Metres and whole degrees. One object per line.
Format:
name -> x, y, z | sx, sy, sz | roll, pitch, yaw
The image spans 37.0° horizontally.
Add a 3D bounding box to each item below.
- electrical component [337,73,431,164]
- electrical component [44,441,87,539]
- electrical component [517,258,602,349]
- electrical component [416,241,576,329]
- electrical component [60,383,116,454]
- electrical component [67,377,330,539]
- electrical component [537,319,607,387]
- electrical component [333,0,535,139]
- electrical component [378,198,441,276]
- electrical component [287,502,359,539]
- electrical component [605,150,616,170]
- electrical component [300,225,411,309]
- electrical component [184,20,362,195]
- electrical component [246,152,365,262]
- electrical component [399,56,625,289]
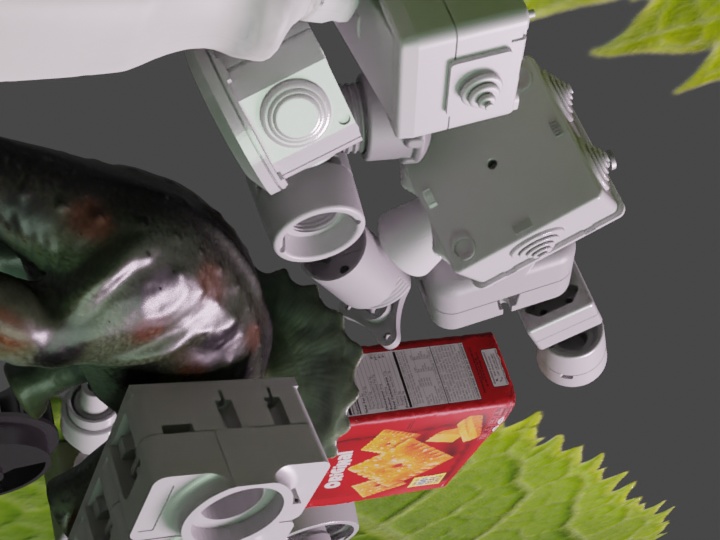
electrical component -> 0.002, -0.074, 0.522 | 0.062, 0.048, 0.048 | -5, 150, -8
electrical component -> -0.192, 0.151, 0.772 | 0.047, 0.065, 0.076 | 0, 146, -31
electrical component -> 0.133, 0.018, 0.741 | 0.047, 0.065, 0.077 | -26, 151, 11
electrical component -> 0.084, -0.008, 0.677 | 0.095, 0.053, 0.059 | -17, 152, -4
electrical component -> -0.173, 0.090, 0.700 | 0.043, 0.043, 0.062 | -8, 148, -20
electrical component -> -0.087, 0.128, 0.546 | 0.089, 0.061, 0.150 | 1, 135, -32
electrical component -> 0.166, 0.057, 0.842 | 0.055, 0.055, 0.047 | -20, 148, 0
electrical component -> 0.027, -0.100, 0.436 | 0.061, 0.096, 0.061 | -15, 151, -8
electrical component -> 0.048, -0.030, 0.619 | 0.044, 0.044, 0.065 | 11, 145, -43
electrical component -> -0.053, 0.243, 1.023 | 0.108, 0.060, 0.108 | -15, 152, -8
electrical component -> 0.111, -0.052, 0.630 | 0.078, 0.040, 0.040 | -18, 152, -2
electrical component -> 0.000, 0.000, 0.649 | 0.043, 0.043, 0.081 | -27, 151, 13
electrical component -> -0.037, -0.077, 0.456 | 0.051, 0.080, 0.080 | -26, 151, 1
electrical component -> -0.027, -0.037, 0.564 | 0.055, 0.047, 0.055 | -15, 151, -8
electrical component -> 0.074, -0.050, 0.553 | 0.100, 0.099, 0.048 | -29, 163, 17
